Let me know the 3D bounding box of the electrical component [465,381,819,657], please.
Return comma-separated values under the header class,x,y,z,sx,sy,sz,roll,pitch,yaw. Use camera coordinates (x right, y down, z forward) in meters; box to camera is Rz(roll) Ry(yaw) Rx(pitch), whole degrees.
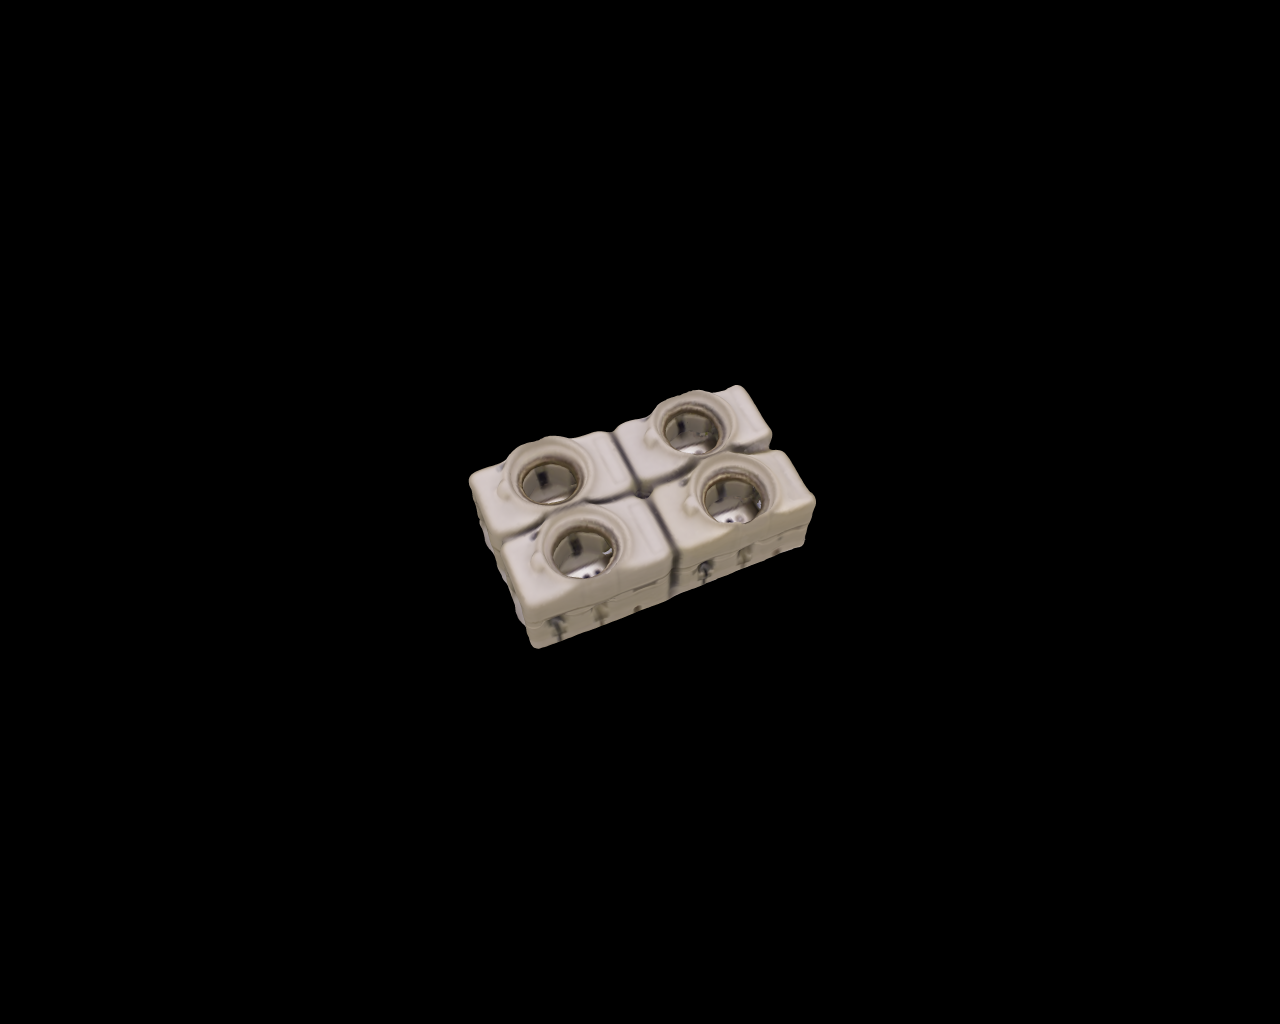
class,x,y,z,sx,sy,sz,roll,pitch,yaw
electrical component,0.001,-0.003,0.650,0.186,0.105,0.060,-20,-31,-13
